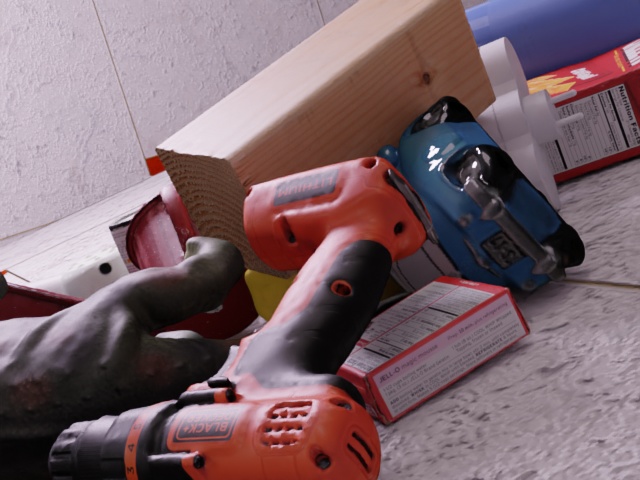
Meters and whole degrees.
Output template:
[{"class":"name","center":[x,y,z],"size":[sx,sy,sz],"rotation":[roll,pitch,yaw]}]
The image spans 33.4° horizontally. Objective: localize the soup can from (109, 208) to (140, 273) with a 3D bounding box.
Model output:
[{"class":"soup can","center":[-0.129,0.020,0.910],"size":[0.068,0.102,0.068],"rotation":[-23,10,4]}]

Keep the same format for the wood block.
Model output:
[{"class":"wood block","center":[0.009,-0.076,0.701],"size":[0.205,0.091,0.090],"rotation":[-40,30,-26]}]

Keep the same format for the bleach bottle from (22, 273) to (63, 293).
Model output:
[{"class":"bleach bottle","center":[-0.216,0.050,1.046],"size":[0.251,0.068,0.102],"rotation":[-19,-1,18]}]

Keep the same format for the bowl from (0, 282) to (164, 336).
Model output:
[{"class":"bowl","center":[-0.189,0.070,0.801],"size":[0.162,0.055,0.162],"rotation":[14,-6,1]}]

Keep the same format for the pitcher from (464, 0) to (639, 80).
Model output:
[{"class":"pitcher","center":[0.255,-0.192,0.994],"size":[0.243,0.149,0.145],"rotation":[-16,39,10]}]

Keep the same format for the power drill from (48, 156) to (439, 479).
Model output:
[{"class":"power drill","center":[-0.032,0.050,0.514],"size":[0.185,0.057,0.187],"rotation":[-9,42,36]}]

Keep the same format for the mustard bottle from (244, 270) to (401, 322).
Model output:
[{"class":"mustard bottle","center":[0.047,0.000,0.735],"size":[0.191,0.058,0.096],"rotation":[-31,20,-32]}]

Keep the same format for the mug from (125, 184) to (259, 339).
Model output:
[{"class":"mug","center":[-0.088,0.012,0.757],"size":[0.093,0.117,0.081],"rotation":[-20,45,-8]}]

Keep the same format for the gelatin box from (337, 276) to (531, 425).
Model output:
[{"class":"gelatin box","center":[0.050,0.054,0.542],"size":[0.089,0.030,0.073],"rotation":[-31,12,-16]}]

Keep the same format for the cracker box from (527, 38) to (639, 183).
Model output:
[{"class":"cracker box","center":[0.207,-0.104,0.867],"size":[0.214,0.072,0.164],"rotation":[-20,11,18]}]
